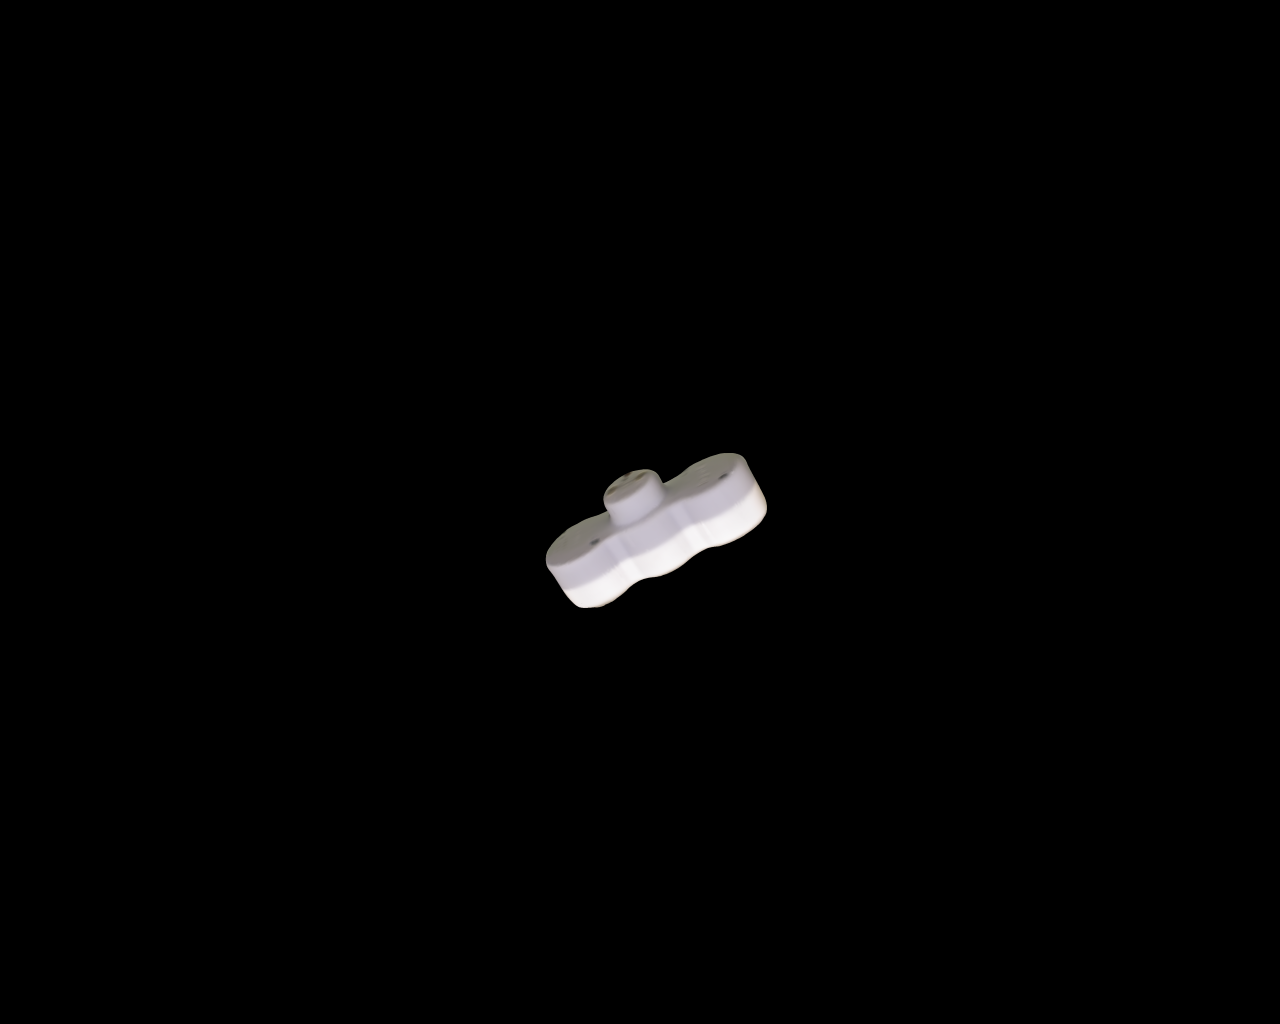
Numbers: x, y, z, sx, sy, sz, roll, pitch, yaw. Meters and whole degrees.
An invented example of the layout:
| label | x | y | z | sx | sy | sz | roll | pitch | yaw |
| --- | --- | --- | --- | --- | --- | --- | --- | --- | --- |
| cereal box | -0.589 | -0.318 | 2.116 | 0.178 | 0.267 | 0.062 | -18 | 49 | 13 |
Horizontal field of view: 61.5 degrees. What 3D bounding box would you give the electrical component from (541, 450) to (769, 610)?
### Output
| label | x | y | z | sx | sy | sz | roll | pitch | yaw |
| --- | --- | --- | --- | --- | --- | --- | --- | --- | --- |
| electrical component | 0.001 | -0.003 | 0.650 | 0.138 | 0.073 | 0.052 | -26 | 21 | 11 |
